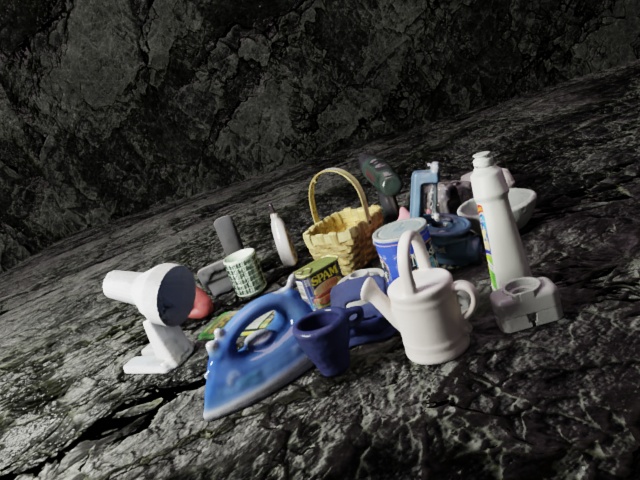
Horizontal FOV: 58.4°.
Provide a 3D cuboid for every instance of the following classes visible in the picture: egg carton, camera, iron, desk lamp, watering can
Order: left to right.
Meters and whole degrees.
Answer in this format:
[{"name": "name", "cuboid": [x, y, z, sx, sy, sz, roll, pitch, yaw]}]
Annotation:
[{"name": "desk lamp", "cuboid": [-0.330, 0.151, 1.131, 0.202, 0.214, 0.118, -10, 18, 29]}, {"name": "iron", "cuboid": [-0.106, 0.169, 0.948, 0.259, 0.141, 0.118, -30, 19, -34]}, {"name": "watering can", "cuboid": [0.145, 0.081, 0.859, 0.172, 0.194, 0.101, -16, 16, 11]}, {"name": "camera", "cuboid": [0.301, -0.101, 1.457, 0.143, 0.101, 0.136, -31, 20, -36]}, {"name": "egg carton", "cuboid": [0.439, -0.147, 1.509, 0.107, 0.069, 0.150, -22, 16, -11]}]

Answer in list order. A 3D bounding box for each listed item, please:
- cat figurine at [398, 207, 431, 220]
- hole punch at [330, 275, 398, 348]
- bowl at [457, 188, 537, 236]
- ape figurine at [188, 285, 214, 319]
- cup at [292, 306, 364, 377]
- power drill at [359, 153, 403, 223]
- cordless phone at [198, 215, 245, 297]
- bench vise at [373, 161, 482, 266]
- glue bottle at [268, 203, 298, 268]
[{"name": "cat figurine", "cuboid": [0.214, -0.024, 1.268, 0.128, 0.118, 0.067, -30, 19, -34]}, {"name": "hole punch", "cuboid": [0.073, 0.122, 0.994, 0.108, 0.091, 0.101, -15, 16, 14]}, {"name": "bowl", "cuboid": [0.386, -0.050, 1.237, 0.167, 0.075, 0.167, -17, 16, 5]}, {"name": "ape figurine", "cuboid": [-0.296, 0.139, 1.356, 0.075, 0.092, 0.078, -3, 22, 43]}, {"name": "cup", "cuboid": [0.024, 0.161, 0.911, 0.118, 0.095, 0.091, -22, 16, -11]}, {"name": "power drill", "cuboid": [0.164, -0.116, 1.465, 0.075, 0.209, 0.229, -21, 16, -7]}, {"name": "cordless phone", "cuboid": [-0.256, 0.038, 1.477, 0.148, 0.185, 0.094, -23, 17, -13]}, {"name": "bench vise", "cuboid": [0.198, -0.035, 1.138, 0.207, 0.220, 0.121, -17, 16, 7]}, {"name": "glue bottle", "cuboid": [-0.102, -0.017, 1.505, 0.037, 0.173, 0.078, -17, 16, 7]}]
